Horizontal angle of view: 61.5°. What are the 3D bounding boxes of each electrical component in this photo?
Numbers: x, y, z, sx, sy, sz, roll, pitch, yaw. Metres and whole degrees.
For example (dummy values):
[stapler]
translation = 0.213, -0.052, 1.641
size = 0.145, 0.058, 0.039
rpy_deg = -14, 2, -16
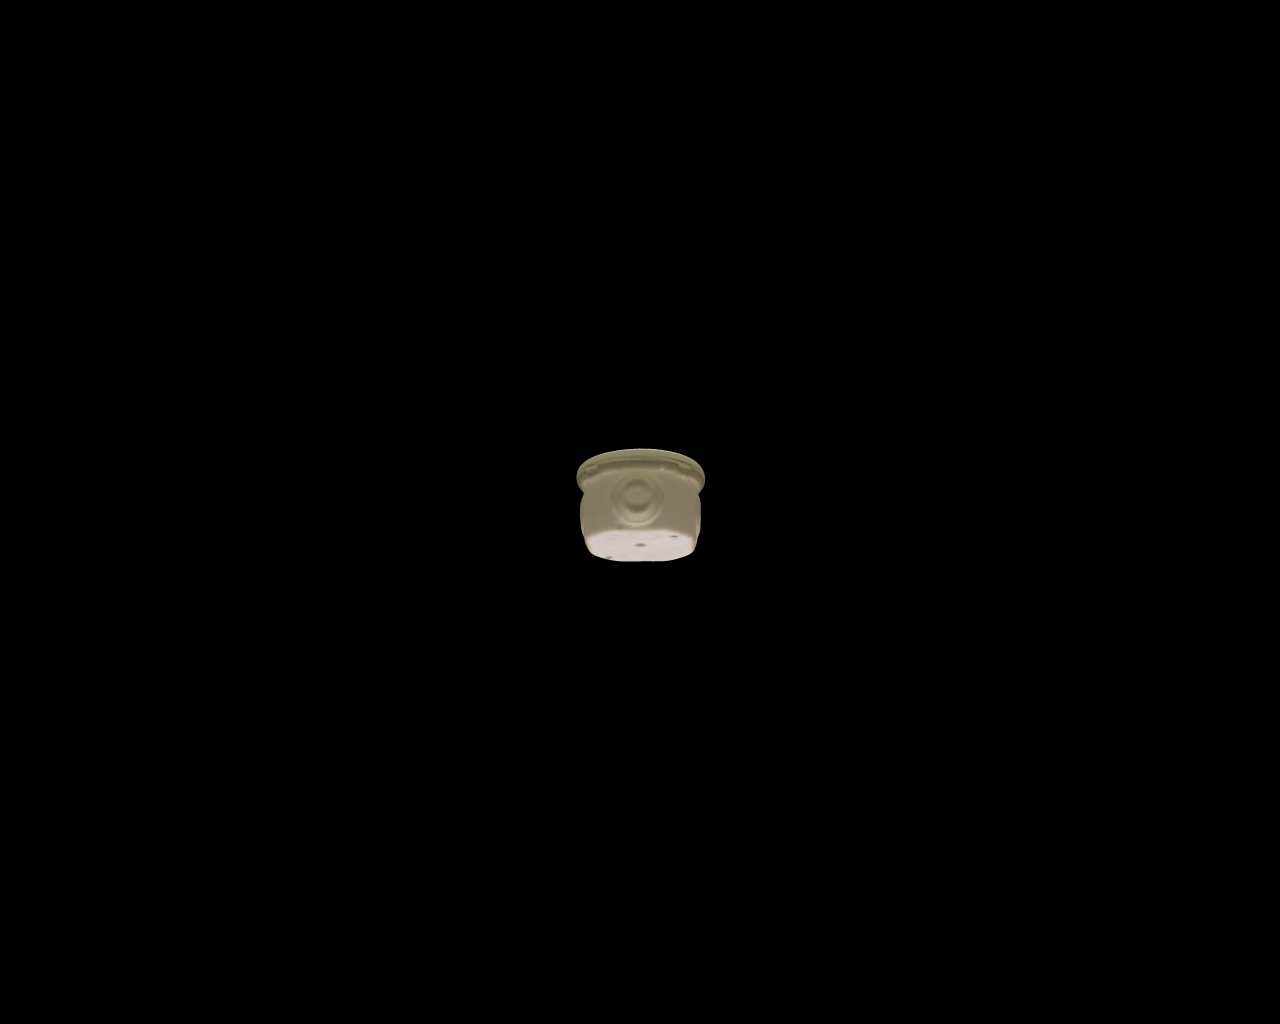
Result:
[electrical component]
translation = 0.001, -0.003, 0.650
size = 0.080, 0.051, 0.080
rpy_deg = 0, -19, 0
